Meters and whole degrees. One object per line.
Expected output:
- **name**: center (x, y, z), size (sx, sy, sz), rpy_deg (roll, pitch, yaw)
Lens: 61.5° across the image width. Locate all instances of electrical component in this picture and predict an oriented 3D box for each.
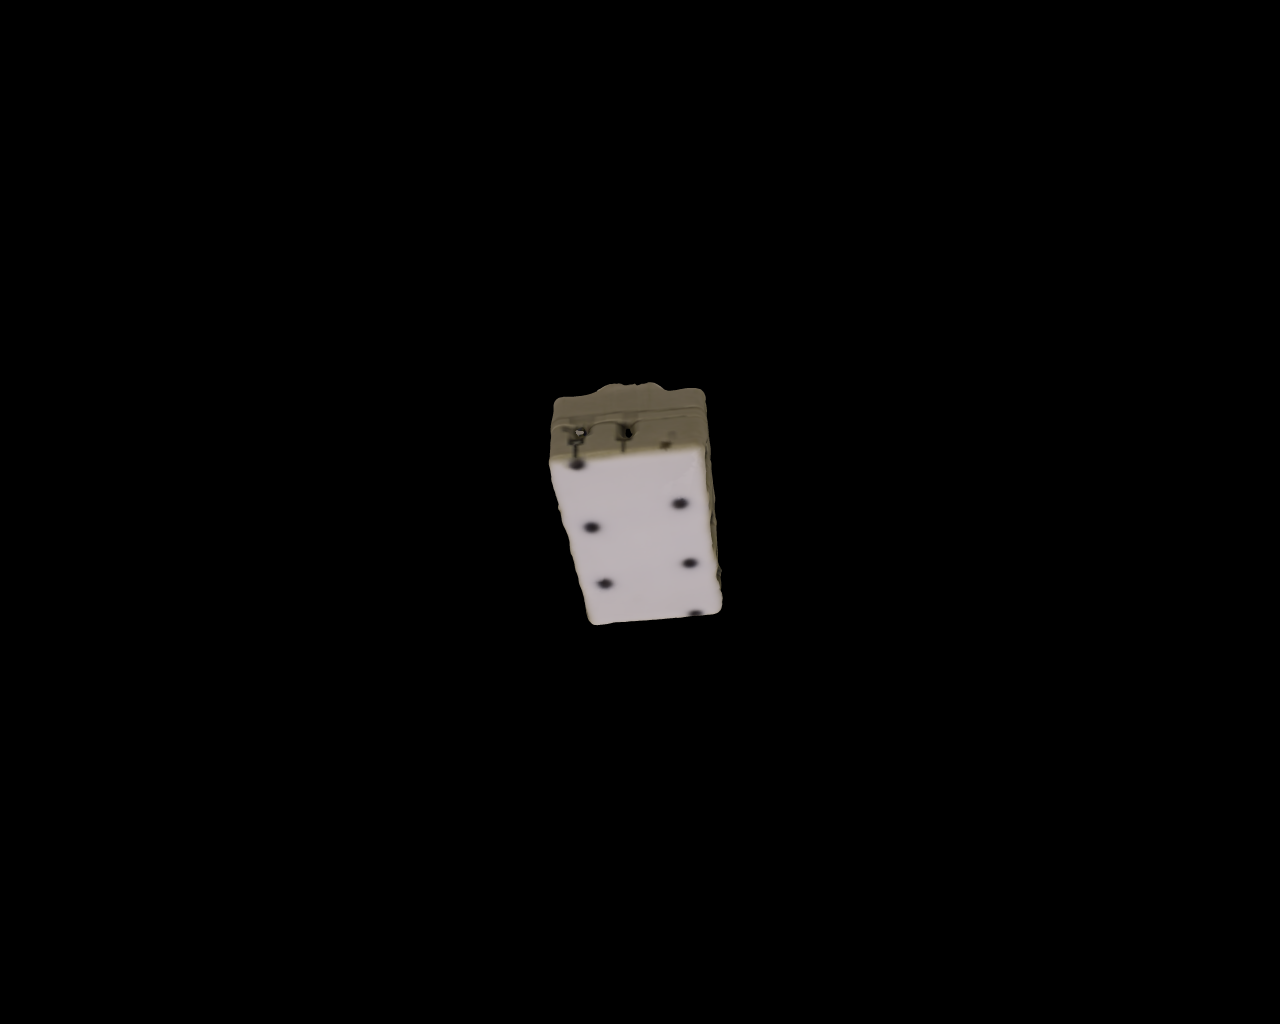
- **electrical component**: center (0.001, -0.003, 0.650), size (0.089, 0.062, 0.150), rpy_deg (-4, -43, 4)
